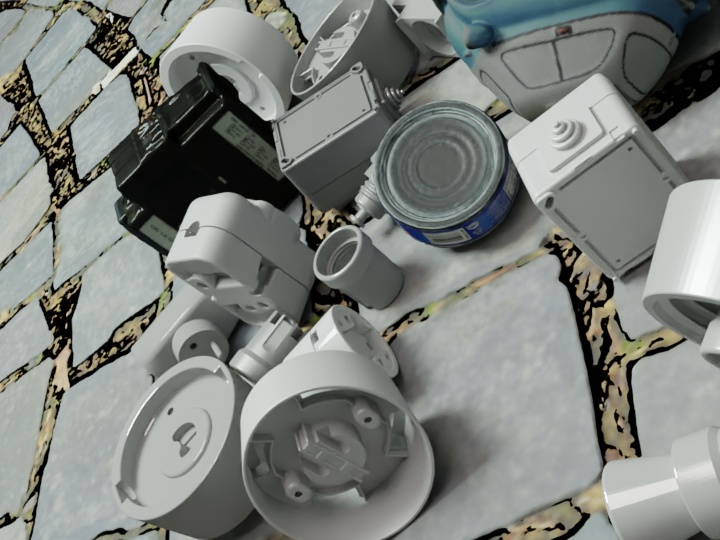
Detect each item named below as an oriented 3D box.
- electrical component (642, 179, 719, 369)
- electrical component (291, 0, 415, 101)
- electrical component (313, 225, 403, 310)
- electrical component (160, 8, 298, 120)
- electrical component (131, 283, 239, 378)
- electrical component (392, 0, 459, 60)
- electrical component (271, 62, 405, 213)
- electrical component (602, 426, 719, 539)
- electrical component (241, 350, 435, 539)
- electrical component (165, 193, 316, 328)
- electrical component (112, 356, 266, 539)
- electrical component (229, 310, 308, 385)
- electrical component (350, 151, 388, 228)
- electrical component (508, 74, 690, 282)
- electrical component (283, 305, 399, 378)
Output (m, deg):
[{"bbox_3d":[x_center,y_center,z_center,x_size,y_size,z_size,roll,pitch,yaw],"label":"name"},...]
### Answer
[{"bbox_3d":[0.169,0.014,0.441,0.108,0.108,0.060,13,76,51],"label":"electrical component"},{"bbox_3d":[-0.009,-0.161,0.807,0.099,0.064,0.099,-27,43,29],"label":"electrical component"},{"bbox_3d":[0.000,0.000,0.679,0.040,0.046,0.040,-28,43,29],"label":"electrical component"},{"bbox_3d":[-0.101,-0.165,0.877,0.108,0.108,0.060,-11,47,42],"label":"electrical component"},{"bbox_3d":[-0.116,0.049,0.763,0.077,0.044,0.079,-49,37,4],"label":"electrical component"},{"bbox_3d":[0.067,-0.187,0.767,0.081,0.042,0.063,19,73,51],"label":"electrical component"},{"bbox_3d":[-0.005,-0.093,0.755,0.096,0.061,0.061,-31,41,14],"label":"electrical component"},{"bbox_3d":[0.138,0.094,0.456,0.055,0.045,0.045,-27,43,29],"label":"electrical component"},{"bbox_3d":[-0.015,0.095,0.578,0.099,0.099,0.064,-43,31,12],"label":"electrical component"},{"bbox_3d":[-0.076,-0.008,0.725,0.054,0.095,0.059,-6,56,44],"label":"electrical component"},{"bbox_3d":[-0.096,0.115,0.674,0.108,0.060,0.108,-28,43,29],"label":"electrical component"},{"bbox_3d":[-0.056,0.055,0.700,0.046,0.040,0.040,-53,36,-10],"label":"electrical component"},{"bbox_3d":[0.022,-0.061,0.711,0.078,0.040,0.040,-50,37,4],"label":"electrical component"},{"bbox_3d":[0.122,-0.052,0.551,0.062,0.096,0.061,-37,39,19],"label":"electrical component"},{"bbox_3d":[-0.013,0.056,0.640,0.047,0.055,0.055,-44,37,17],"label":"electrical component"}]
